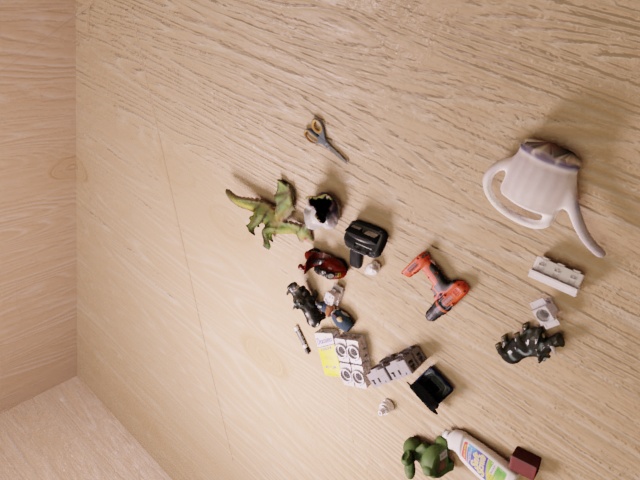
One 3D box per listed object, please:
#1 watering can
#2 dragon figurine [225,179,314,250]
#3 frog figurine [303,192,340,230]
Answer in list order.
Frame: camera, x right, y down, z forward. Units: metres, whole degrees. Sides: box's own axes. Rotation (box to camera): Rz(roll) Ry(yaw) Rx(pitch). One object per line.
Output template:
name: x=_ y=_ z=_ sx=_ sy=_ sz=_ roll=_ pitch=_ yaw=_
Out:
watering can: x=0.580 y=-0.119 z=1.285 sx=0.351 sy=0.105 sz=0.220 roll=33 pitch=123 yaw=28
dragon figurine: x=-0.182 y=-0.123 z=1.944 sx=0.414 sy=0.123 sz=0.240 roll=47 pitch=111 yaw=15
frog figurine: x=0.005 y=-0.090 z=1.795 sx=0.138 sy=0.124 sz=0.157 roll=39 pitch=163 yaw=12
